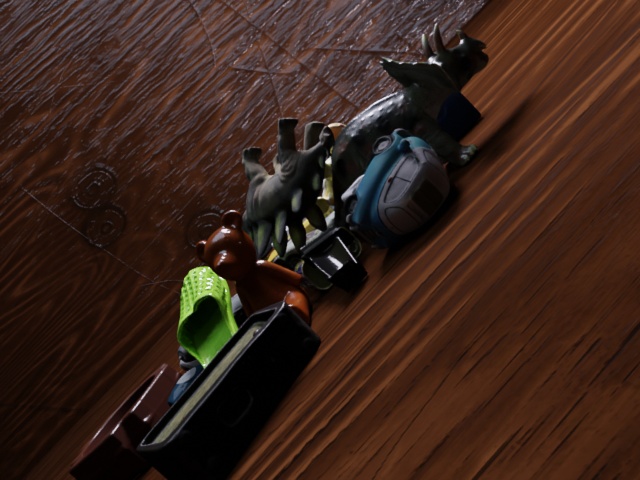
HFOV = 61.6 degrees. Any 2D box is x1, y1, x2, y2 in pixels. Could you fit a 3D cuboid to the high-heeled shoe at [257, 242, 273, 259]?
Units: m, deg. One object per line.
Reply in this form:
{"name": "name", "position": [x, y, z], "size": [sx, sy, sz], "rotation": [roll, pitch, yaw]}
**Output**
{"name": "high-heeled shoe", "position": [-0.142, -0.019, 1.315], "size": [0.249, 0.086, 0.145], "rotation": [-64, 4, -23]}

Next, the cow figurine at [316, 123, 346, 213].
{"name": "cow figurine", "position": [0.036, -0.131, 0.955], "size": [0.098, 0.068, 0.167], "rotation": [-60, -22, -61]}

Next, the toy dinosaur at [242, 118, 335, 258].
{"name": "toy dinosaur", "position": [-0.079, -0.070, 0.953], "size": [0.105, 0.198, 0.471], "rotation": [0, -16, -25]}

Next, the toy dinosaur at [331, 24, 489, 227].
{"name": "toy dinosaur", "position": [0.097, -0.145, 0.833], "size": [0.405, 0.192, 0.131], "rotation": [-40, 8, 26]}

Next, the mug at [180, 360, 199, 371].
{"name": "mug", "position": [-0.232, 0.220, 1.090], "size": [0.109, 0.080, 0.107], "rotation": [-24, 34, 56]}

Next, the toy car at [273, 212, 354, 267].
{"name": "toy car", "position": [-0.002, -0.003, 1.029], "size": [0.202, 0.056, 0.073], "rotation": [-35, 11, 17]}

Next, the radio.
{"name": "radio", "position": [-0.105, 0.181, 0.646], "size": [0.229, 0.073, 0.131], "rotation": [-51, 10, -32]}

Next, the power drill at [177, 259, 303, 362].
{"name": "power drill", "position": [-0.138, 0.130, 0.990], "size": [0.207, 0.086, 0.232], "rotation": [-44, -4, 40]}

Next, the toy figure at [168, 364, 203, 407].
{"name": "toy figure", "position": [-0.188, 0.226, 0.907], "size": [0.064, 0.057, 0.154], "rotation": [11, 46, 36]}

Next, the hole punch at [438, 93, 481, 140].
{"name": "hole punch", "position": [0.203, -0.216, 0.942], "size": [0.142, 0.115, 0.092], "rotation": [-44, 17, 10]}

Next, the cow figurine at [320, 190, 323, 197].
{"name": "cow figurine", "position": [-0.040, -0.079, 1.347], "size": [0.127, 0.086, 0.194], "rotation": [-55, -22, -68]}

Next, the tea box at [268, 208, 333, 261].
{"name": "tea box", "position": [-0.029, 0.007, 1.129], "size": [0.169, 0.068, 0.098], "rotation": [-43, 8, 10]}

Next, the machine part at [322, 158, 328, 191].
{"name": "machine part", "position": [0.078, -0.147, 1.088], "size": [0.179, 0.056, 0.179], "rotation": [-16, 62, 32]}

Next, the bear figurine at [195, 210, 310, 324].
{"name": "bear figurine", "position": [-0.106, 0.062, 0.807], "size": [0.120, 0.195, 0.132], "rotation": [-40, 11, 19]}

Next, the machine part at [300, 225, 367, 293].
{"name": "machine part", "position": [0.020, 0.023, 0.759], "size": [0.084, 0.039, 0.139], "rotation": [-29, 30, -3]}

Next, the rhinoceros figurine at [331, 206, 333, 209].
{"name": "rhinoceros figurine", "position": [0.041, -0.091, 1.263], "size": [0.112, 0.073, 0.190], "rotation": [-56, 4, 40]}

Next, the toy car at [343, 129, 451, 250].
{"name": "toy car", "position": [0.111, -0.065, 0.699], "size": [0.161, 0.109, 0.103], "rotation": [-56, 28, -13]}

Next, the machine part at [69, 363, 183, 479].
{"name": "machine part", "position": [-0.322, 0.331, 0.942], "size": [0.201, 0.087, 0.201], "rotation": [-44, 8, 23]}
